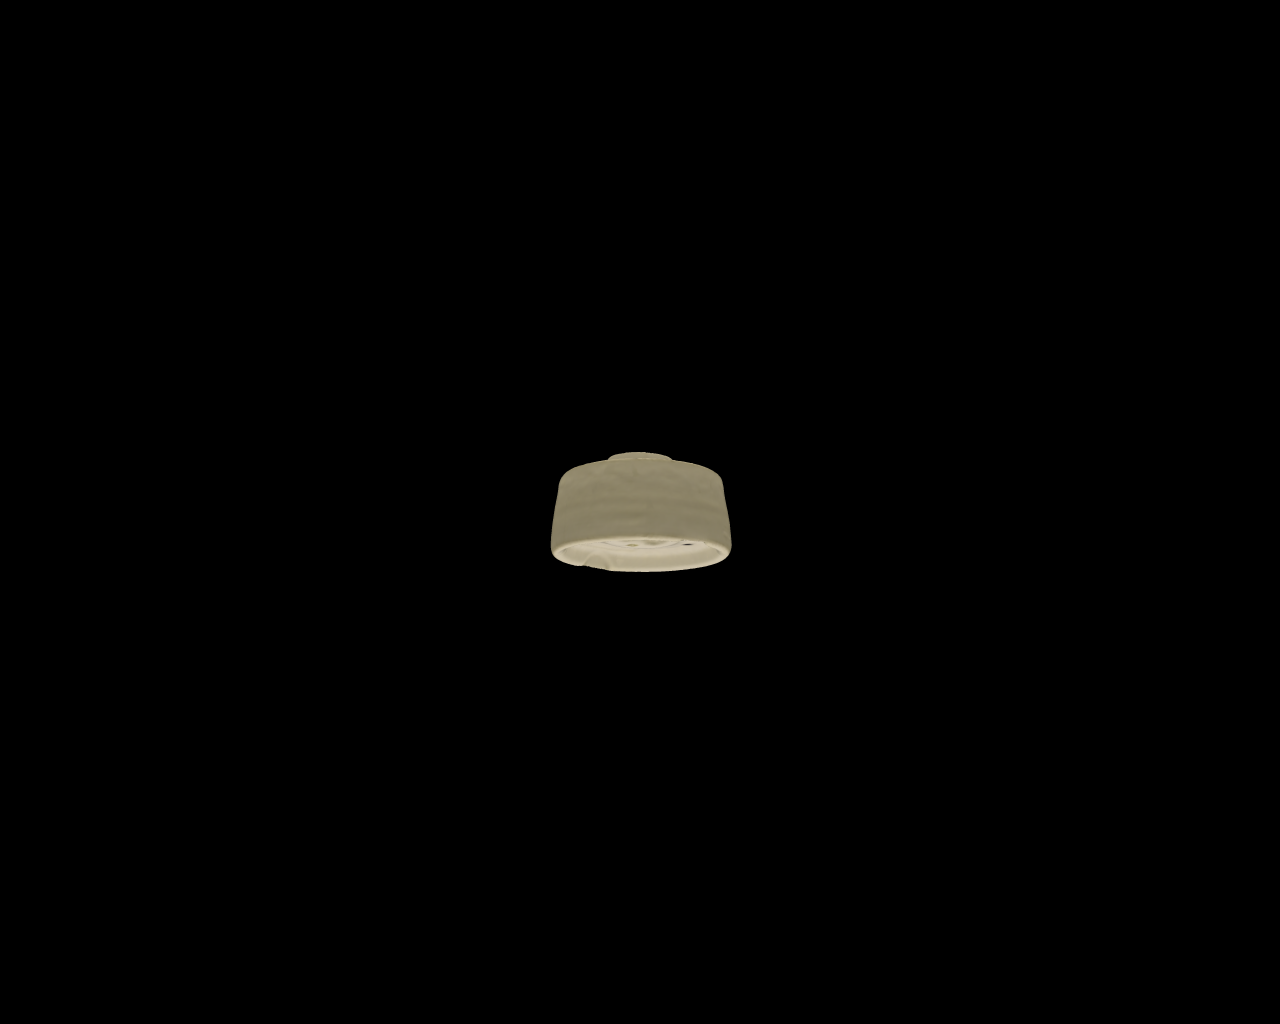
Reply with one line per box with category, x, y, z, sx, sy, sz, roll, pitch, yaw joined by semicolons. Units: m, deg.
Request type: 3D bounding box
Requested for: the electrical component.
electrical component;0.001;-0.003;0.650;0.108;0.060;0.108;0;-13;0
